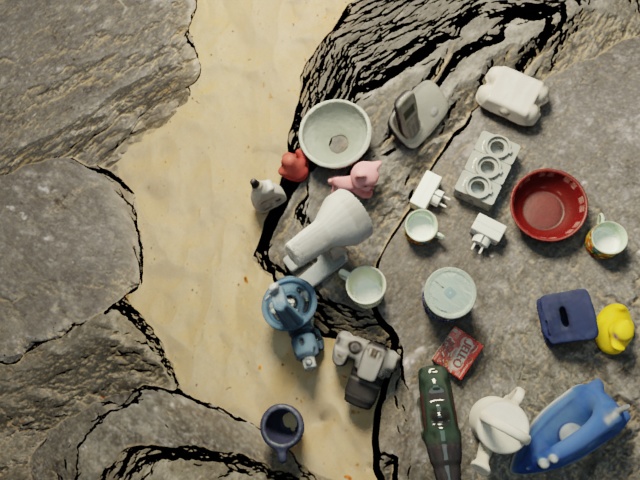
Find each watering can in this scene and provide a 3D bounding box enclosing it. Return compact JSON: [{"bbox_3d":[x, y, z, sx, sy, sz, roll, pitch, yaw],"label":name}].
[{"bbox_3d":[0.348,0.367,1.102,0.100,0.194,0.173,8,80,9],"label":"watering can"}]

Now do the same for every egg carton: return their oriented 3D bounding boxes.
[{"bbox_3d":[0.433,-0.324,1.292,0.150,0.069,0.107,27,84,12],"label":"egg carton"}]

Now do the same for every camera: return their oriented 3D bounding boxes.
[{"bbox_3d":[0.084,0.277,1.204,0.143,0.101,0.137,19,82,11],"label":"camera"}]

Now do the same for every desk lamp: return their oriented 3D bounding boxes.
[{"bbox_3d":[0.011,0.004,1.209,0.203,0.214,0.118,-40,76,-1],"label":"desk lamp"}]

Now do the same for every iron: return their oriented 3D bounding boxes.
[{"bbox_3d":[0.483,0.385,1.108,0.258,0.141,0.118,-38,76,-1],"label":"iron"}]

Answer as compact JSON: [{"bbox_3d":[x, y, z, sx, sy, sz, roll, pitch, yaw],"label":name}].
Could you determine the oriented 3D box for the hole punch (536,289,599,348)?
[{"bbox_3d":[0.505,0.161,1.175,0.101,0.091,0.108,-11,78,6],"label":"hole punch"}]

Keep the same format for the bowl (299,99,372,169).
[{"bbox_3d":[0.038,-0.235,1.324,0.167,0.075,0.167,-1,79,7],"label":"bowl"}]

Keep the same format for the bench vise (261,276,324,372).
[{"bbox_3d":[-0.045,0.159,1.183,0.121,0.220,0.207,-38,76,-1],"label":"bench vise"}]

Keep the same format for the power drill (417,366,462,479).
[{"bbox_3d":[0.233,0.360,1.112,0.075,0.208,0.229,-8,78,6],"label":"power drill"}]

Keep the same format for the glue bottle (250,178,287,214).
[{"bbox_3d":[-0.126,-0.107,1.270,0.078,0.173,0.037,-27,76,2],"label":"glue bottle"}]

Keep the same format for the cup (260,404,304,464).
[{"bbox_3d":[-0.071,0.402,1.203,0.091,0.095,0.118,-4,78,7],"label":"cup"}]

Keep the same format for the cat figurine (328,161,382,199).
[{"bbox_3d":[0.079,-0.136,1.277,0.127,0.118,0.067,-9,78,6],"label":"cat figurine"}]

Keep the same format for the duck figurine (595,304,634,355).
[{"bbox_3d":[0.605,0.179,1.161,0.077,0.086,0.105,13,81,10],"label":"duck figurine"}]

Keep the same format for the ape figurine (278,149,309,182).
[{"bbox_3d":[-0.063,-0.175,1.317,0.078,0.092,0.076,-27,76,2],"label":"ape figurine"}]

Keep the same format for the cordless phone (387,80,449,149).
[{"bbox_3d":[0.215,-0.295,1.256,0.094,0.185,0.147,38,86,13],"label":"cordless phone"}]
